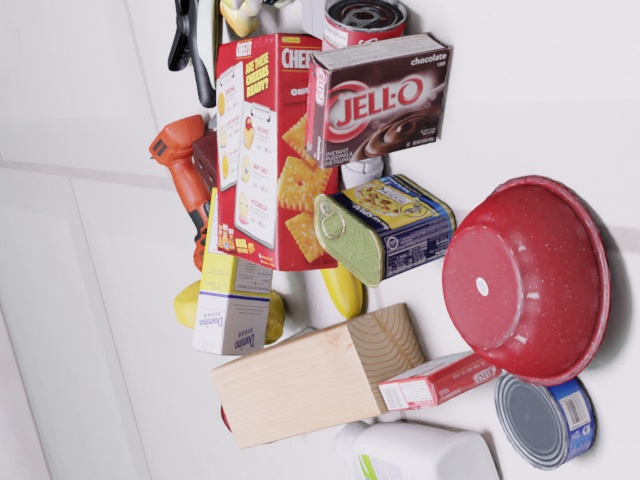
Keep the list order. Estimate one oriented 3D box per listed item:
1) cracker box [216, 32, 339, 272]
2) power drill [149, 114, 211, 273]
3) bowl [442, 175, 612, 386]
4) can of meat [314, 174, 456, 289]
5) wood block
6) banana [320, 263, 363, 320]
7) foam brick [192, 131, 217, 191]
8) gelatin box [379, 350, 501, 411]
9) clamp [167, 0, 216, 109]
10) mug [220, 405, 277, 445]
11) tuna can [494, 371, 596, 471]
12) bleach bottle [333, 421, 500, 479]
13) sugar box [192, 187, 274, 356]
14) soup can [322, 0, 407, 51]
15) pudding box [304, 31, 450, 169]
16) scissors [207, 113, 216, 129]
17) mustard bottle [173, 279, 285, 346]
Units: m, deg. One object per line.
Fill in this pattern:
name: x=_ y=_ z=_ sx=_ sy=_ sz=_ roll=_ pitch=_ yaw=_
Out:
cracker box: x=-0.042 y=-0.085 z=1.030 sx=0.164 sy=0.072 sz=0.214 roll=-166 pitch=76 yaw=-64
power drill: x=-0.140 y=-0.054 z=1.302 sx=0.185 sy=0.057 sz=0.187 roll=-29 pitch=83 yaw=64
bowl: x=0.140 y=0.033 z=0.800 sx=0.162 sy=0.055 sz=0.162 roll=13 pitch=106 yaw=57
can of meat: x=0.056 y=-0.012 z=0.934 sx=0.102 sy=0.083 sz=0.057 roll=40 pitch=141 yaw=45
wood block: x=-0.002 y=0.138 z=1.064 sx=0.207 sy=0.090 sz=0.091 roll=-23 pitch=86 yaw=43
banana: x=0.002 y=0.001 z=1.097 sx=0.070 sy=0.037 sz=0.198 roll=-28 pitch=82 yaw=62
foam brick: x=-0.102 y=-0.081 z=1.211 sx=0.078 sy=0.051 sz=0.053 roll=50 pitch=157 yaw=26
gelatin box: x=0.105 y=0.124 z=0.942 sx=0.089 sy=0.073 sz=0.030 roll=-25 pitch=86 yaw=62
clamp: x=-0.148 y=-0.246 z=1.219 sx=0.120 sy=0.039 sz=0.171 roll=32 pitch=128 yaw=48
mug: x=-0.059 y=0.193 z=1.294 sx=0.117 sy=0.093 sz=0.082 roll=29 pitch=134 yaw=12
tuna can: x=0.180 y=0.139 z=0.855 sx=0.086 sy=0.033 sz=0.086 roll=42 pitch=141 yaw=45
bleach bottle: x=0.079 y=0.221 z=1.064 sx=0.251 sy=0.068 sz=0.102 roll=4 pitch=117 yaw=63
sugar box: x=-0.089 y=0.037 z=1.159 sx=0.048 sy=0.093 sz=0.176 roll=8 pitch=87 yaw=27
soup can: x=0.035 y=-0.149 z=0.904 sx=0.069 sy=0.068 sz=0.102 roll=46 pitch=145 yaw=40
pudding box: x=0.045 y=-0.113 z=0.859 sx=0.039 sy=0.113 sz=0.090 roll=49 pitch=146 yaw=41
scissors: x=-0.087 y=-0.137 z=1.200 sx=0.096 sy=0.016 sz=0.202 roll=62 pitch=155 yaw=12
mustard bottle: x=-0.096 y=0.089 z=1.274 sx=0.192 sy=0.096 sz=0.058 roll=16 pitch=120 yaw=58
